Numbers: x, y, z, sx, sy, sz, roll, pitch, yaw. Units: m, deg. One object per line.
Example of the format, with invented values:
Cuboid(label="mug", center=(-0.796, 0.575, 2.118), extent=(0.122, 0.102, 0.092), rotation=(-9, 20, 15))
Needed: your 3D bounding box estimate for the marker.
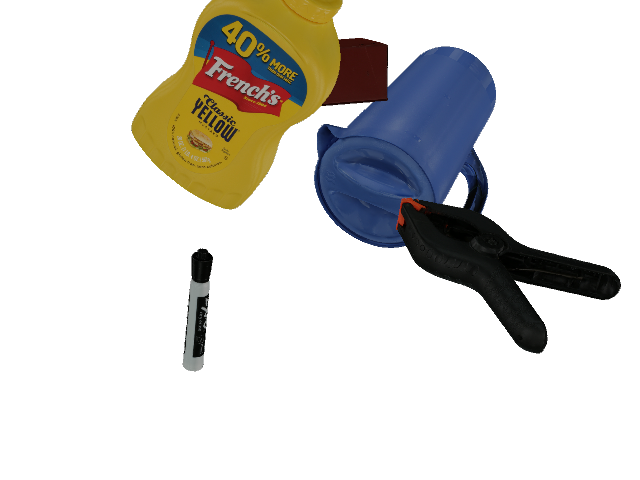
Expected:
Cuboid(label="marker", center=(-0.109, 0.062, 0.951), extent=(0.020, 0.121, 0.020), rotation=(7, 28, -4))

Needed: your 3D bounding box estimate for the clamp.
Cuboid(label="clamp", center=(0.134, 0.015, 0.790), extent=(0.120, 0.039, 0.172), rotation=(-12, 41, -41))

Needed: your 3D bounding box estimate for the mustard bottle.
Cuboid(label="mustard bottle", center=(-0.043, -0.110, 0.693), extent=(0.192, 0.096, 0.058), rotation=(-48, 3, 37))

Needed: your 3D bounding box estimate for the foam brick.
Cuboid(label="foam brick", center=(0.015, -0.149, 0.946), extent=(0.078, 0.051, 0.053), rotation=(-8, 20, -23))

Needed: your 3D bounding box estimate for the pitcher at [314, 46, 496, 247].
Cuboid(label="pitcher", center=(0.110, -0.103, 1.145), extent=(0.145, 0.149, 0.242), rotation=(7, 38, 27))
